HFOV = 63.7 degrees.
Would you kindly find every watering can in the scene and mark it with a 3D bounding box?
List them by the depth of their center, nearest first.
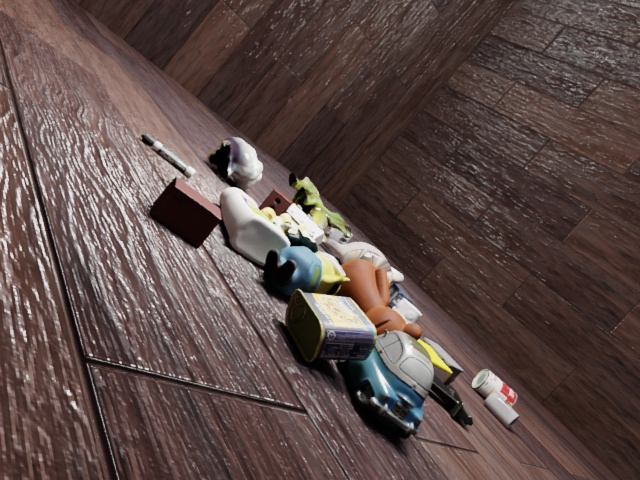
[{"bbox_3d":[0.097,0.049,1.532,0.347,0.103,0.226,27,8,-2],"label":"watering can"}]

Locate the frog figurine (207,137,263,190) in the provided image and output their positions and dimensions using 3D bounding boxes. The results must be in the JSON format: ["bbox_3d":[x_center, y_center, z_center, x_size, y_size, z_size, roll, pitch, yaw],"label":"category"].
[{"bbox_3d":[-0.196,-0.193,1.335,0.138,0.122,0.158,22,4,39],"label":"frog figurine"}]

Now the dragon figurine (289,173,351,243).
[{"bbox_3d":[0.005,-0.075,1.497,0.241,0.120,0.419,20,25,-37],"label":"dragon figurine"}]
